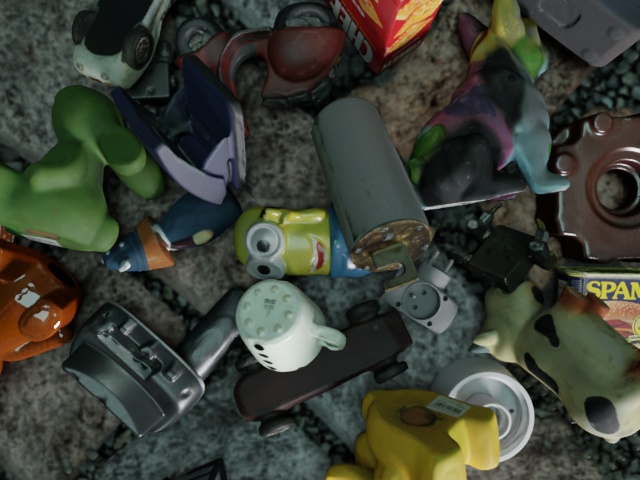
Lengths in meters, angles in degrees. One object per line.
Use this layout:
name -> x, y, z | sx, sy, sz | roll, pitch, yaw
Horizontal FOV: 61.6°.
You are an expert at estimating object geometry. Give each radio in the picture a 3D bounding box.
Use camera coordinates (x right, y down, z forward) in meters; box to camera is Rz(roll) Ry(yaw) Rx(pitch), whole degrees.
radio -> 0.255, -0.296, 0.560 | 0.229, 0.073, 0.131 | 36, 74, 0

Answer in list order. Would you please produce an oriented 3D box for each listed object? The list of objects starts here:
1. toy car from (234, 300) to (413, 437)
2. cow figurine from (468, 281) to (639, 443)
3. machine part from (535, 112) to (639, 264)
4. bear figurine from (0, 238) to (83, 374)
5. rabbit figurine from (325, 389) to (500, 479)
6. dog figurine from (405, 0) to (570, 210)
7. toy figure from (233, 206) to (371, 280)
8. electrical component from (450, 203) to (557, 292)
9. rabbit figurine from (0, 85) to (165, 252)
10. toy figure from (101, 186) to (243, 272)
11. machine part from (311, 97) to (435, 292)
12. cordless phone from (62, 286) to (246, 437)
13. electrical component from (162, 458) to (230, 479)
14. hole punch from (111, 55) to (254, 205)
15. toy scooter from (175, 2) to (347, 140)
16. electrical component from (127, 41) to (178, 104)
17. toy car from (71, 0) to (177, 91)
toy car -> 0.002, 0.138, 0.589 | 0.202, 0.053, 0.089 | -25, 71, -2
cow figurine -> 0.237, 0.111, 0.540 | 0.085, 0.195, 0.127 | 18, 115, -38
machine part -> 0.325, -0.055, 0.589 | 0.179, 0.056, 0.179 | 0, 92, -2
bear figurine -> -0.347, 0.097, 0.548 | 0.196, 0.132, 0.120 | -40, 90, -6
rabbit figurine -> 0.087, 0.245, 0.536 | 0.163, 0.122, 0.173 | 3, 106, 32
dog figurine -> 0.164, -0.145, 0.556 | 0.191, 0.108, 0.219 | -7, 87, -19
toy figure -> -0.001, 0.002, 0.574 | 0.180, 0.089, 0.082 | -4, 94, -9
electrical component -> 0.195, 0.007, 0.570 | 0.078, 0.102, 0.045 | -42, 127, -9
rabbit figurine -> -0.249, -0.081, 0.552 | 0.159, 0.121, 0.170 | 10, 76, 6
toy figure -> -0.159, -0.007, 0.579 | 0.154, 0.064, 0.057 | -30, 115, 0
machine part -> 0.046, -0.057, 0.520 | 0.079, 0.079, 0.243 | -16, 53, -1
cordless phone -> -0.165, 0.102, 0.583 | 0.146, 0.089, 0.184 | 43, 79, -1
electrical component -> -0.118, 0.275, 0.579 | 0.119, 0.075, 0.047 | -20, 92, 3
hole punch -> -0.132, -0.098, 0.523 | 0.092, 0.115, 0.142 | -31, 57, -23
toy scooter -> -0.059, -0.171, 0.572 | 0.184, 0.075, 0.135 | -6, 91, 2
electrical component -> -0.190, -0.173, 0.594 | 0.063, 0.021, 0.094 | -2, 86, -1
toy car -> -0.193, -0.254, 0.567 | 0.074, 0.056, 0.201 | 20, 77, 5
